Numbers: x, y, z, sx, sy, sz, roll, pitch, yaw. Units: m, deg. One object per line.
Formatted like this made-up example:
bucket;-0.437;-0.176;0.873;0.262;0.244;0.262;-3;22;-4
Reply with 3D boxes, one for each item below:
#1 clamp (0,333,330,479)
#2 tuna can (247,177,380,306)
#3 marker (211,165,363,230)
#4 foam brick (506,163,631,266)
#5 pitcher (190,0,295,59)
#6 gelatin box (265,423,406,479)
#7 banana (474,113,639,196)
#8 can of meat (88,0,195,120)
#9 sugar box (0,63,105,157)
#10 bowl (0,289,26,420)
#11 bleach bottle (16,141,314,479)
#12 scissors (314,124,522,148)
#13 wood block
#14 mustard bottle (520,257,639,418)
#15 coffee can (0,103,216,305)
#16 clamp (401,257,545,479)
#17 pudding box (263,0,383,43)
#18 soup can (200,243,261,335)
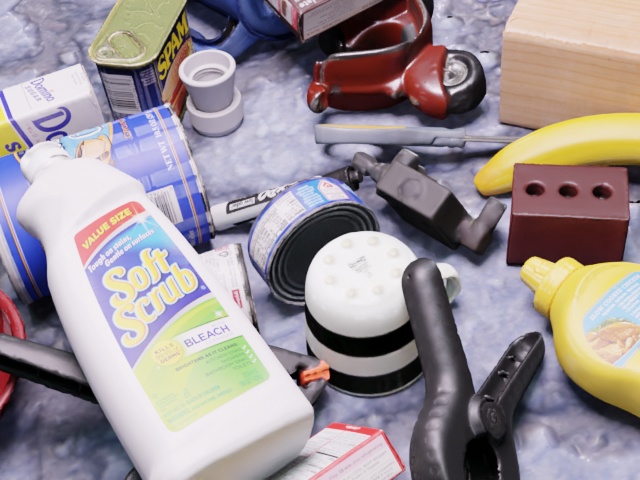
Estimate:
clamp;-0.097;0.101;0.637;0.209;0.036;0.164;-21;70;-23
tuna can;-0.005;0.001;0.711;0.086;0.086;0.034;-26;49;-16
marker;-0.024;-0.030;0.754;0.121;0.020;0.020;-15;43;27
foam brick;0.168;-0.016;0.727;0.078;0.051;0.053;2;48;10
pitcher;-0.109;-0.268;0.953;0.243;0.145;0.149;30;46;34
gelatin box;-0.006;0.139;0.596;0.089;0.073;0.030;-32;95;-21
banana;0.211;-0.058;0.758;0.198;0.037;0.069;6;73;15
can of meat;-0.138;-0.141;0.858;0.057;0.084;0.102;7;49;13
sugar box;-0.244;-0.058;0.791;0.176;0.093;0.048;-20;50;-10
bowl;-0.259;0.096;0.678;0.162;0.055;0.162;-4;48;4
bleach bottle;-0.112;0.036;0.619;0.102;0.068;0.251;-25;60;-28
scissors;0.085;-0.079;0.812;0.201;0.016;0.096;-1;8;-22
wood block;0.246;-0.127;0.792;0.206;0.090;0.090;15;50;20
mustard bottle;0.201;0.065;0.644;0.096;0.058;0.192;-37;54;-26
coffee can;-0.156;-0.026;0.744;0.140;0.103;0.103;-20;48;-11
clamp;0.093;0.104;0.618;0.120;0.039;0.171;20;60;-32
pudding box;0.006;-0.215;0.832;0.113;0.039;0.090;-32;61;-15
soup can;-0.095;0.043;0.696;0.102;0.068;0.068;-12;48;-4
